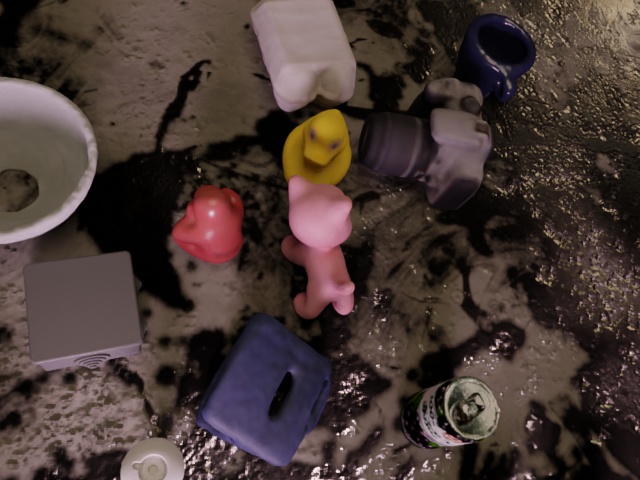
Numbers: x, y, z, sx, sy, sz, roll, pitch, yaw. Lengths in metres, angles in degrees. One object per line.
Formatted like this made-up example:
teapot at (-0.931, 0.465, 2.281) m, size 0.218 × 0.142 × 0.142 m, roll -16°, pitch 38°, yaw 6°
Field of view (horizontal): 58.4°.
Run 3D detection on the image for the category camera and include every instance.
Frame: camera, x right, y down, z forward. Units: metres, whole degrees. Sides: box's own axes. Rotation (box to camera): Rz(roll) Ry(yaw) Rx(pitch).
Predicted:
camera at (0.119, -0.123, 0.655) m, size 0.137 × 0.100 × 0.143 m, roll 9°, pitch 65°, yaw -12°

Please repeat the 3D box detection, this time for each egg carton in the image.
egg carton at (-0.019, -0.224, 0.680) m, size 0.107 × 0.069 × 0.150 m, roll -12°, pitch 70°, yaw -20°

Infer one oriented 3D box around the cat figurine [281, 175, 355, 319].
cat figurine at (0.005, 0.002, 0.558) m, size 0.067 × 0.117 × 0.127 m, roll -11°, pitch 70°, yaw -19°

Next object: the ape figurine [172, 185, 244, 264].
ape figurine at (-0.105, -0.022, 0.553) m, size 0.078 × 0.092 × 0.076 m, roll -20°, pitch 73°, yaw -22°

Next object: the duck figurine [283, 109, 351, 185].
duck figurine at (0.004, -0.109, 0.626) m, size 0.077 × 0.086 × 0.104 m, roll 25°, pitch 62°, yaw -4°

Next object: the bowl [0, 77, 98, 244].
bowl at (-0.290, -0.063, 0.529) m, size 0.168 × 0.074 × 0.167 m, roll 6°, pitch 65°, yaw -13°

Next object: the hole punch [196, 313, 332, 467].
hole punch at (-0.043, 0.131, 0.502) m, size 0.101 × 0.091 × 0.109 m, roll 28°, pitch 62°, yaw -2°

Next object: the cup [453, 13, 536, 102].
cup at (0.212, -0.209, 0.723) m, size 0.092 × 0.095 × 0.117 m, roll 1°, pitch 66°, yaw -15°
